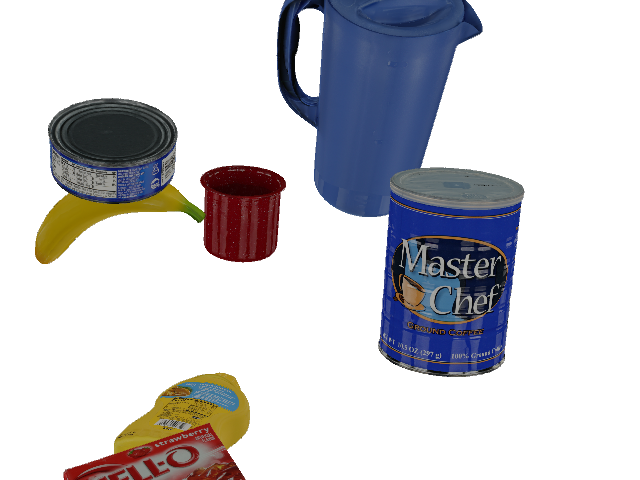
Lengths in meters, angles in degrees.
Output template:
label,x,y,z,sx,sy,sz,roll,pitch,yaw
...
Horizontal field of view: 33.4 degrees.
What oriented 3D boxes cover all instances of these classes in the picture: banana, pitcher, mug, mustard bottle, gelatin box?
label,x,y,z,sx,sy,sz,roll,pitch,yaw
banana,-0.207,-0.024,1.010,0.198,0.069,0.037,-13,19,27
pitcher,0.047,-0.145,1.053,0.144,0.243,0.149,-25,53,-30
mug,-0.084,-0.033,1.179,0.093,0.081,0.117,8,25,7
mustard bottle,-0.123,0.179,1.063,0.096,0.058,0.191,7,19,14
gelatin box,-0.088,0.141,0.582,0.089,0.030,0.073,-15,27,-20

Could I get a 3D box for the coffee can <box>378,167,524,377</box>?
label,x,y,z,sx,sy,sz,roll,pitch,yaw
coffee can,0.101,0.022,0.838,0.103,0.140,0.103,3,17,-1

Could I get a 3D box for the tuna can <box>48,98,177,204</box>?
label,x,y,z,sx,sy,sz,roll,pitch,yaw
tuna can,-0.141,-0.061,0.726,0.086,0.034,0.086,5,36,-4
